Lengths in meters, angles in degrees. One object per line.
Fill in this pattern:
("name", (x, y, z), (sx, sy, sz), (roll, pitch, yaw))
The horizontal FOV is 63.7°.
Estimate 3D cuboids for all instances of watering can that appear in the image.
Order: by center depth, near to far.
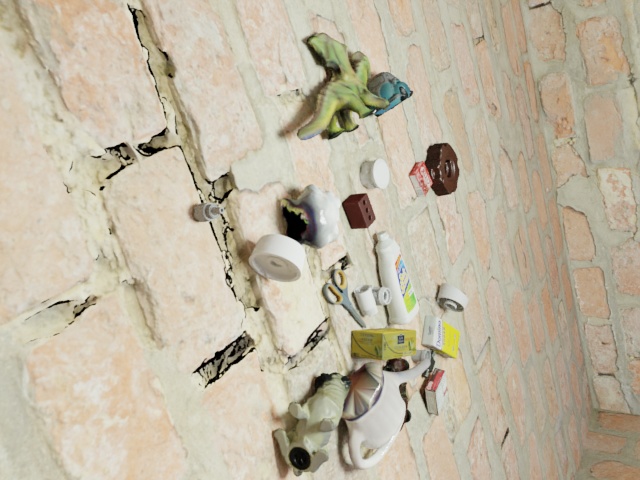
("watering can", (0.159, 0.386, 1.280), (0.354, 0.104, 0.220), (-53, 126, -31))

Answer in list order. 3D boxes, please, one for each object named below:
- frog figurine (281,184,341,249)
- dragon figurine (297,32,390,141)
("frog figurine", (0.003, -0.057, 1.134), (0.161, 0.121, 0.138), (-22, 85, -39))
("dragon figurine", (0.031, -0.380, 1.243), (0.415, 0.121, 0.243), (-28, 91, -51))
